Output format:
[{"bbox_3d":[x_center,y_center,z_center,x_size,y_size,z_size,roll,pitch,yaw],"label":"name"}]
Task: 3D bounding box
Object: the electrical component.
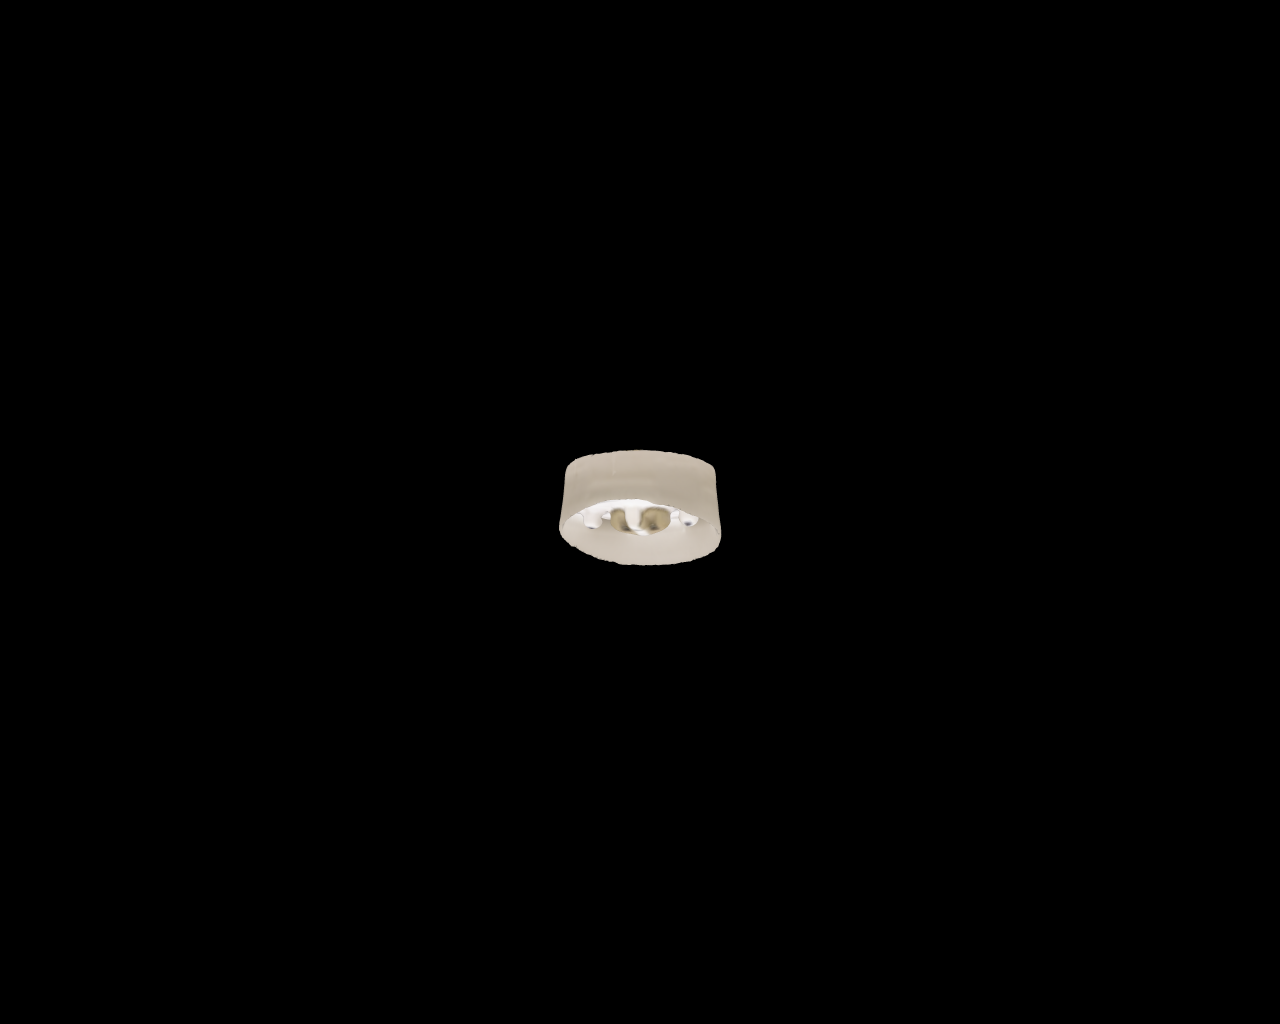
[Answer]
[{"bbox_3d":[0.001,-0.003,0.650,0.099,0.064,0.099,0,-11,0],"label":"electrical component"}]
